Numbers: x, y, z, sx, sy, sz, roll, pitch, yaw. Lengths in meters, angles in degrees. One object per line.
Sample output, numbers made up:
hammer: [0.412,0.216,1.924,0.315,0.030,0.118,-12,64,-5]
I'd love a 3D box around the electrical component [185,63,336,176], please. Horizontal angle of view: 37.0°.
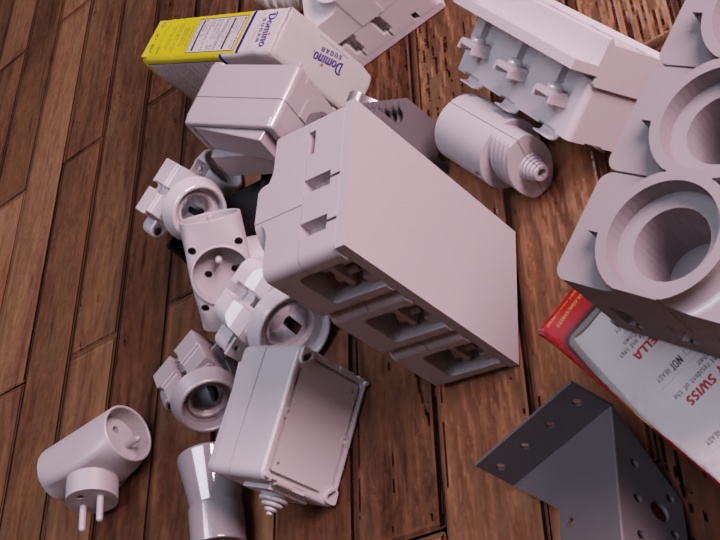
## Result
electrical component: [-0.075,-0.103,0.758,0.096,0.061,0.061,8,65,33]

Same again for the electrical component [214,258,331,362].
electrical component: [-0.055,0.030,0.704,0.078,0.058,0.057,-57,37,0]

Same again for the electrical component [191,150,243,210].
electrical component: [-0.122,-0.066,0.850,0.046,0.040,0.040,-41,42,25]

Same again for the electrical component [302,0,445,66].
electrical component: [0.001,-0.240,0.823,0.089,0.062,0.150,-32,46,27]

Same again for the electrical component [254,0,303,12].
electrical component: [-0.063,-0.233,0.900,0.040,0.040,0.078,-53,40,4]

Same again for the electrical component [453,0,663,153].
electrical component: [0.112,-0.119,0.628,0.121,0.079,0.063,48,122,50]

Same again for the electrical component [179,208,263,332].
electrical component: [-0.078,-0.004,0.745,0.079,0.077,0.044,-13,12,-5]

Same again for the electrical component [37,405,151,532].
electrical component: [-0.191,0.148,0.772,0.077,0.044,0.079,-32,45,27]

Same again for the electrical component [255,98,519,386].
electrical component: [0.018,-0.008,0.581,0.062,0.150,0.089,-21,51,34]

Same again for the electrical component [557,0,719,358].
electrical component: [0.153,-0.045,0.424,0.089,0.062,0.150,18,79,48]

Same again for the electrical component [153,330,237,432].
electrical component: [-0.109,0.079,0.735,0.066,0.048,0.055,-50,33,7]

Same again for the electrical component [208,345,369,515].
electrical component: [-0.047,0.099,0.645,0.061,0.062,0.096,-4,62,44]

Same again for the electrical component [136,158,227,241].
electrical component: [-0.127,-0.048,0.780,0.066,0.048,0.055,-58,37,-2]

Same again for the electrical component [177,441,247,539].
electrical component: [-0.091,0.146,0.675,0.044,0.044,0.065,-32,50,27]

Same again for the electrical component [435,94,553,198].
electrical component: [0.084,-0.072,0.641,0.043,0.043,0.081,-53,40,4]
